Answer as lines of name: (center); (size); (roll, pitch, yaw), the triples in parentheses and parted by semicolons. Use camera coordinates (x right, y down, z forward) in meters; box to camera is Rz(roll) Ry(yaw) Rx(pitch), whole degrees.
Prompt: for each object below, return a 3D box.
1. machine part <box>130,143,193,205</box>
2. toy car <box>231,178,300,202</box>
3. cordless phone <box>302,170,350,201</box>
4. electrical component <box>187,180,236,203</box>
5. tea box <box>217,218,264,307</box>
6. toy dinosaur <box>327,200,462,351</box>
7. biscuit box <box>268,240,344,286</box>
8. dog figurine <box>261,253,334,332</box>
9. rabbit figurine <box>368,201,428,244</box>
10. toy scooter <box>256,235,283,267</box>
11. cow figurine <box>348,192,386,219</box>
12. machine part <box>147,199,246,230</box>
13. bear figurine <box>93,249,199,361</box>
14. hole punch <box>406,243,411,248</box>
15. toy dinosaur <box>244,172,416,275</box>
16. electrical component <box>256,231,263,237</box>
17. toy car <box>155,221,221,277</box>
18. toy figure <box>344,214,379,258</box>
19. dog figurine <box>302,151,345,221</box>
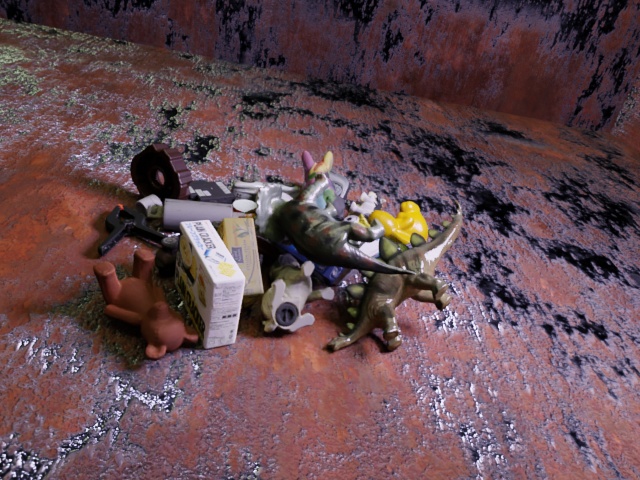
machine part: (-0.409, -0.162, 1.391); (0.180, 0.179, 0.056); (26, 28, 22)
toy car: (-0.153, -0.129, 1.537); (0.202, 0.073, 0.056); (5, 27, -14)
cordless phone: (-0.012, -0.133, 1.610); (0.147, 0.088, 0.184); (29, 52, 26)
electrical component: (-0.313, -0.116, 1.466); (0.134, 0.058, 0.115); (-7, 33, -31)
tea box: (-0.171, 0.048, 1.118); (0.068, 0.098, 0.169); (-2, 66, -25)
toy dinosaur: (0.185, 0.077, 1.158); (0.471, 0.105, 0.199); (-36, 57, -21)
biscuit box: (-0.035, 0.026, 1.246); (0.203, 0.059, 0.063); (32, 77, 33)
dog figurine: (-0.083, 0.113, 1.149); (0.172, 0.121, 0.191); (-33, 18, -22)
rabbit figurine: (0.201, -0.022, 1.449); (0.173, 0.122, 0.162); (17, 45, -37)
toy scooter: (-0.161, 0.036, 1.247); (0.135, 0.075, 0.184); (20, 26, 8)
cow figurine: (0.152, -0.090, 1.595); (0.098, 0.068, 0.167); (28, 36, 14)
machine part: (-0.307, -0.058, 1.349); (0.243, 0.079, 0.079); (4, 30, -16)
bear figurine: (-0.317, 0.120, 0.985); (0.120, 0.131, 0.196); (-21, 37, -39)
hole punch: (0.206, 0.058, 1.319); (0.092, 0.115, 0.142); (25, 30, 36)
toy dinosaur: (-0.003, -0.015, 1.134); (0.192, 0.131, 0.405); (-32, 49, -23)
electrical component: (-0.155, -0.020, 1.366); (0.094, 0.021, 0.063); (47, 36, 7)
toy car: (-0.281, 0.020, 1.212); (0.053, 0.089, 0.202); (31, 33, 30)
toy figure: (0.113, 0.008, 1.393); (0.082, 0.089, 0.180); (-27, 48, -26)
dog figurine: (0.001, -0.150, 1.475); (0.108, 0.219, 0.191); (-2, -12, -9)
